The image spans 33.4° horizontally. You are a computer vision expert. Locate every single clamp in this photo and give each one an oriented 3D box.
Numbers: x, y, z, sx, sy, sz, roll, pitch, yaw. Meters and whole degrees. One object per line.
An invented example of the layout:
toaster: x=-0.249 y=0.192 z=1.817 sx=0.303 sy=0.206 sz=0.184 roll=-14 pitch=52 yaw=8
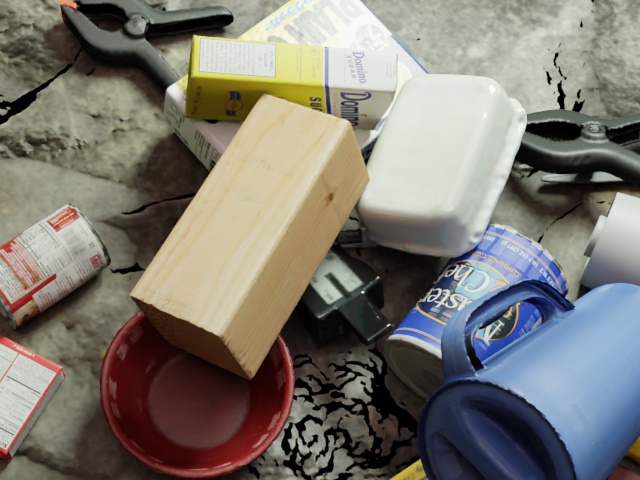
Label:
clamp: x=-0.179 y=-0.195 z=1.060 sx=0.171 sy=0.039 sz=0.120 roll=10 pitch=61 yaw=-1
clamp: x=0.266 y=-0.086 z=1.019 sx=0.210 sy=0.036 sz=0.164 roll=3 pitch=36 yaw=7

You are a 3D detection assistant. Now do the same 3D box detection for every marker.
marker: x=-0.007 y=0.001 z=0.993 sx=0.121 sy=0.020 sz=0.020 roll=-4 pitch=65 yaw=-6

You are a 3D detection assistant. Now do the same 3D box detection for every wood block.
wood block: x=-0.051 y=-0.004 z=0.872 sx=0.090 sy=0.091 sz=0.206 roll=21 pitch=67 yaw=26

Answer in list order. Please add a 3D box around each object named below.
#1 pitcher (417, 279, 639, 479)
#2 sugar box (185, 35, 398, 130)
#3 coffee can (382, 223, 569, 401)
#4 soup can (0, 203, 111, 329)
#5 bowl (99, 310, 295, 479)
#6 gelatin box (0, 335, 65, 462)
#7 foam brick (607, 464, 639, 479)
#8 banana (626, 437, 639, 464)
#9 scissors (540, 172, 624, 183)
pitcher: x=0.191 y=0.113 z=0.836 sx=0.145 sy=0.149 sz=0.242 roll=29 pitch=37 yaw=29
sugar box: x=-0.027 y=-0.134 z=0.931 sx=0.176 sy=0.093 sz=0.048 roll=5 pitch=74 yaw=-8
coffee can: x=0.135 y=0.070 z=0.926 sx=0.103 sy=0.103 sz=0.140 roll=35 pitch=67 yaw=11
soup can: x=-0.244 y=0.022 z=0.936 sx=0.102 sy=0.068 sz=0.068 roll=-36 pitch=73 yaw=-20
bowl: x=-0.103 y=0.128 z=0.905 sx=0.162 sy=0.055 sz=0.162 roll=2 pitch=65 yaw=-4
gelatin box: x=-0.271 y=0.132 z=0.903 sx=0.073 sy=0.030 sz=0.089 roll=26 pitch=64 yaw=6
foam brick: x=0.242 y=0.226 z=0.876 sx=0.053 sy=0.078 sz=0.051 roll=30 pitch=64 yaw=9
banana: x=0.289 y=0.198 z=0.919 sx=0.198 sy=0.037 sz=0.069 roll=31 pitch=83 yaw=11
scissors: x=0.321 y=-0.081 z=1.061 sx=0.201 sy=0.016 sz=0.096 roll=10 pitch=63 yaw=0
